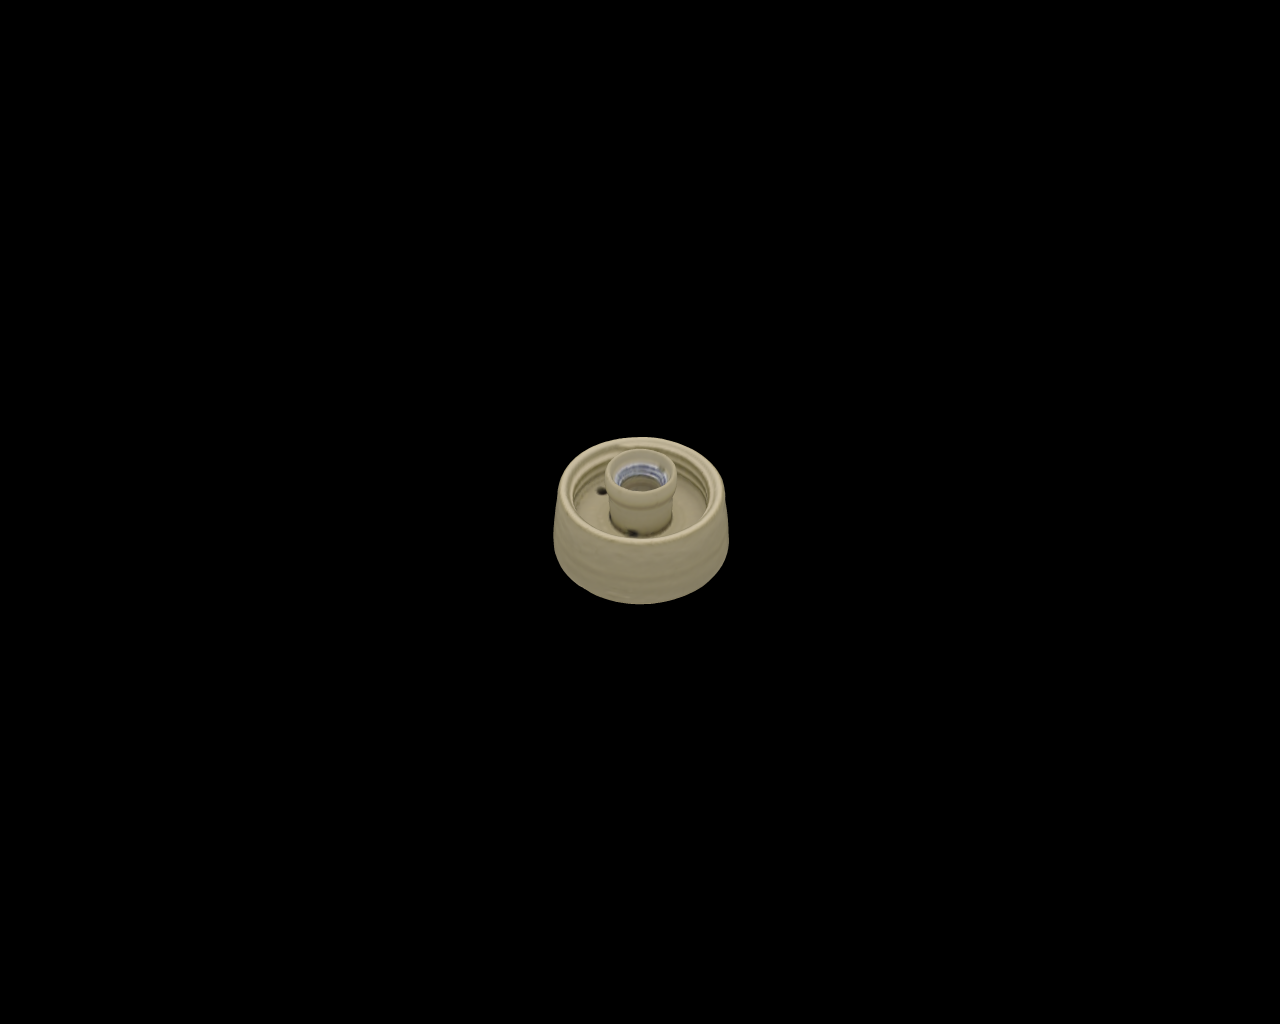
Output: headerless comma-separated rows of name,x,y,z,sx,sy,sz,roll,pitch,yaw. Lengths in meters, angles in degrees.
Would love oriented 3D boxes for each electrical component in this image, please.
electrical component,0.001,-0.003,0.650,0.108,0.060,0.108,0,42,0
